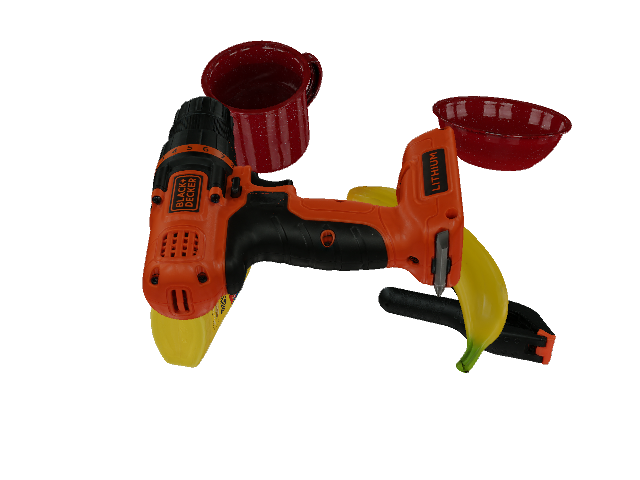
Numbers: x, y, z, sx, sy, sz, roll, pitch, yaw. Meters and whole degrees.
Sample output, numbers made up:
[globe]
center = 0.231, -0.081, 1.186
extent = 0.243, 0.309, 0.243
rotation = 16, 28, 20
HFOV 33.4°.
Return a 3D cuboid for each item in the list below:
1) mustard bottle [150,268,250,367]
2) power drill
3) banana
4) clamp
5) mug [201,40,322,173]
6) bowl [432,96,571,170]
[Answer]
[mustard bottle]
center = -0.112, 0.038, 1.091
extent = 0.058, 0.096, 0.191
rotation = 6, 31, 13
[power drill]
center = -0.010, -0.029, 0.651
extent = 0.187, 0.057, 0.184
rotation = -3, 44, 3
[banana]
center = 0.091, 0.012, 0.825
extent = 0.069, 0.037, 0.198
rotation = -18, 48, -16
[clamp]
center = 0.155, 0.067, 1.031
extent = 0.172, 0.039, 0.120
rotation = 24, 36, 29
[mug]
center = -0.044, -0.120, 0.936
extent = 0.093, 0.081, 0.117
rotation = 35, 61, 29
[bowl]
center = 0.208, -0.122, 1.246
extent = 0.162, 0.055, 0.162
rotation = 4, 23, -2
